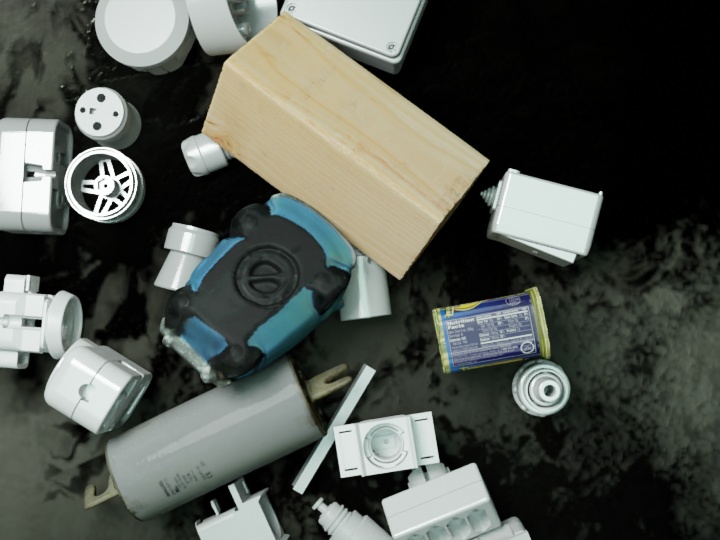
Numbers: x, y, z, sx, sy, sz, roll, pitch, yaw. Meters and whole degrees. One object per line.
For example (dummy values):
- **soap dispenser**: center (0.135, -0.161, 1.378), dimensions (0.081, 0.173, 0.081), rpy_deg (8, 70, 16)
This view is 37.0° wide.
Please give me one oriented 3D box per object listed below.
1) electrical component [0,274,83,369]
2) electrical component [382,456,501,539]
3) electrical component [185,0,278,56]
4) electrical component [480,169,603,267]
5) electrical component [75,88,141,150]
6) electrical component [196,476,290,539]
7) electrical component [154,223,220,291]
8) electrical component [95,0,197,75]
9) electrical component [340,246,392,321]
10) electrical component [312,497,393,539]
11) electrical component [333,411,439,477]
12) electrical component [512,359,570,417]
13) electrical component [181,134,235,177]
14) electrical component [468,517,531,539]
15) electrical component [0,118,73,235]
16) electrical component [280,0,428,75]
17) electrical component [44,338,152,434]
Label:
- **electrical component**: center (-0.269, 0.045, 0.904), dimensions (0.057, 0.058, 0.078), rpy_deg (4, 87, 5)
- **electrical component**: center (0.062, 0.185, 0.887), dimensions (0.083, 0.047, 0.075), rpy_deg (-23, 45, 3)
- **electrical component**: center (-0.110, -0.228, 0.897), dimensions (0.064, 0.099, 0.099), rpy_deg (-10, 86, 7)
- **electrical component**: center (0.144, -0.043, 0.892), dimensions (0.096, 0.061, 0.061), rpy_deg (15, 87, 3)
- **electrical component**: center (-0.214, -0.128, 0.913), dimensions (0.045, 0.055, 0.045), rpy_deg (0, 87, 2)
- **electrical component**: center (-0.098, 0.218, 0.896), dimensions (0.064, 0.042, 0.081), rpy_deg (-26, 85, 4)
- **electrical component**: center (-0.146, -0.008, 0.909), dimensions (0.045, 0.045, 0.055), rpy_deg (14, 87, 3)
- **electrical component**: center (-0.180, -0.208, 0.917), dimensions (0.080, 0.051, 0.080), rpy_deg (0, 87, 6)
- **electrical component**: center (0.000, 0.000, 0.904), dimensions (0.043, 0.043, 0.081), rpy_deg (-8, 86, 1)
- **electrical component**: center (-0.007, 0.219, 0.893), dimensions (0.078, 0.040, 0.040), rpy_deg (41, 89, 4)
- **electrical component**: center (0.022, 0.142, 0.885), dimensions (0.081, 0.064, 0.042), rpy_deg (-9, 87, 2)
- **electrical component**: center (0.152, 0.098, 0.884), dimensions (0.048, 0.062, 0.048), rpy_deg (0, 86, 2)
- **electrical component**: center (-0.119, -0.105, 0.919), dimensions (0.061, 0.035, 0.035), rpy_deg (-22, 86, -2)
- **electrical component**: center (0.080, 0.273, 0.874), dimensions (0.150, 0.062, 0.089), rpy_deg (-23, 90, 0)
- **electrical component**: center (-0.282, -0.079, 0.913), dimensions (0.059, 0.053, 0.095), rpy_deg (2, 87, 2)
- **electrical component**: center (0.003, -0.237, 0.912), dimensions (0.109, 0.056, 0.108), rpy_deg (22, 88, 3)
- **electrical component**: center (-0.216, 0.094, 0.879), dimensions (0.059, 0.095, 0.053), rpy_deg (31, 88, 3)
